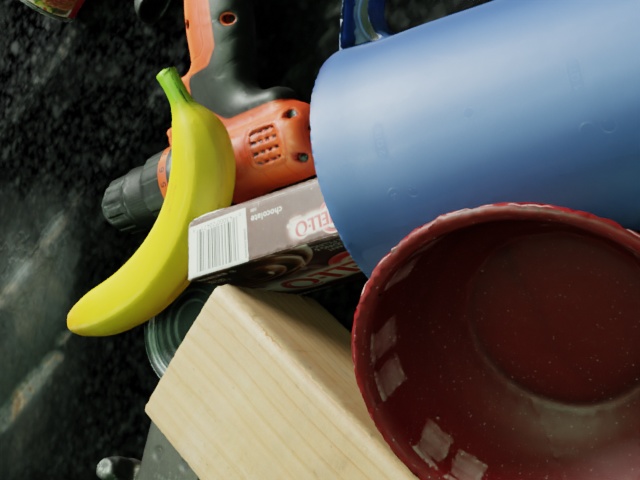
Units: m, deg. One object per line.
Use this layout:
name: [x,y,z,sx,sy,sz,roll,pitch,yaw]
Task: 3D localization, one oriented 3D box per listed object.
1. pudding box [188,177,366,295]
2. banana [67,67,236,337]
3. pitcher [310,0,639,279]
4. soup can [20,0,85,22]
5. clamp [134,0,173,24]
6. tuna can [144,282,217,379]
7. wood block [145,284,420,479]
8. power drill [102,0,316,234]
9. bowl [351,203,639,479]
pudding box: [-0.004,0.001,0.592,0.114,0.089,0.039,-14,71,36]
banana: [-0.096,-0.004,0.641,0.070,0.037,0.198,39,120,21]
pitcher: [0.123,-0.071,0.481,0.243,0.149,0.145,-17,44,31]
soup can: [-0.184,-0.222,0.784,0.102,0.068,0.069,-52,56,19]
clamp: [-0.054,-0.252,0.707,0.165,0.036,0.210,5,88,38]
tuna can: [-0.070,0.054,0.669,0.086,0.033,0.086,-8,78,37]
wood block: [0.012,0.121,0.558,0.206,0.090,0.090,42,108,35]
power drill: [-0.086,-0.106,0.678,0.185,0.057,0.187,-16,87,35]
bowl: [0.097,0.048,0.451,0.162,0.055,0.162,12,120,21]
